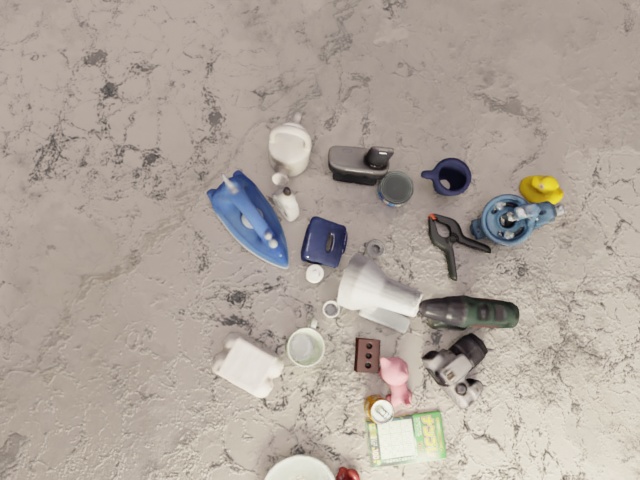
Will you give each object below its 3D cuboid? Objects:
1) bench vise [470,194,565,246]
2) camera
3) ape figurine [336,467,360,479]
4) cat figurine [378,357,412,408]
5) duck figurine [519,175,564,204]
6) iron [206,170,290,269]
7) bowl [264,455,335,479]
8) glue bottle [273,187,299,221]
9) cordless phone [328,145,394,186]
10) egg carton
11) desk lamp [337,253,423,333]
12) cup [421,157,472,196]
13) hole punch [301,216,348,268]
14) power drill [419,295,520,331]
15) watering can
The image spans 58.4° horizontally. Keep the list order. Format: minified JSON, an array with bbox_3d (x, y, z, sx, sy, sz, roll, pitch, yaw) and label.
[{"bbox_3d":[0.469,-0.068,1.318,0.207,0.219,0.121,-30,85,-8],"label":"bench vise"},{"bbox_3d":[0.329,0.291,1.311,0.137,0.100,0.143,-38,86,-9],"label":"camera"},{"bbox_3d":[0.060,0.548,1.253,0.078,0.092,0.076,-33,85,-9],"label":"ape figurine"},{"bbox_3d":[0.174,0.316,1.285,0.067,0.117,0.128,-18,83,-7],"label":"cat figurine"},{"bbox_3d":[0.553,-0.129,1.403,0.104,0.086,0.077,21,80,-1],"label":"duck figurine"},{"bbox_3d":[-0.148,-0.045,1.301,0.119,0.141,0.258,-38,86,-9],"label":"iron"},{"bbox_3d":[-0.047,0.550,1.252,0.167,0.074,0.167,1,81,-5],"label":"bowl"},{"bbox_3d":[-0.075,-0.093,1.299,0.037,0.173,0.078,-34,85,-9],"label":"glue bottle"},{"bbox_3d":[0.095,-0.195,1.323,0.147,0.185,0.094,3,81,-4],"label":"cordless phone"},{"bbox_3d":[-0.162,0.279,1.287,0.150,0.069,0.107,29,80,0],"label":"egg carton"},{"bbox_3d":[0.134,0.120,1.264,0.203,0.213,0.118,22,80,-1],"label":"desk lamp"},{"bbox_3d":[0.293,-0.143,1.378,0.118,0.095,0.092,5,81,-4],"label":"cup"},{"bbox_3d":[0.012,0.005,1.333,0.101,0.091,0.109,12,80,-3],"label":"hole punch"},{"bbox_3d":[0.310,0.163,1.275,0.229,0.208,0.076,3,81,-4],"label":"power drill"},{"bbox_3d":[-0.068,-0.210,1.307,0.101,0.194,0.173,-7,82,-6],"label":"watering can"}]
